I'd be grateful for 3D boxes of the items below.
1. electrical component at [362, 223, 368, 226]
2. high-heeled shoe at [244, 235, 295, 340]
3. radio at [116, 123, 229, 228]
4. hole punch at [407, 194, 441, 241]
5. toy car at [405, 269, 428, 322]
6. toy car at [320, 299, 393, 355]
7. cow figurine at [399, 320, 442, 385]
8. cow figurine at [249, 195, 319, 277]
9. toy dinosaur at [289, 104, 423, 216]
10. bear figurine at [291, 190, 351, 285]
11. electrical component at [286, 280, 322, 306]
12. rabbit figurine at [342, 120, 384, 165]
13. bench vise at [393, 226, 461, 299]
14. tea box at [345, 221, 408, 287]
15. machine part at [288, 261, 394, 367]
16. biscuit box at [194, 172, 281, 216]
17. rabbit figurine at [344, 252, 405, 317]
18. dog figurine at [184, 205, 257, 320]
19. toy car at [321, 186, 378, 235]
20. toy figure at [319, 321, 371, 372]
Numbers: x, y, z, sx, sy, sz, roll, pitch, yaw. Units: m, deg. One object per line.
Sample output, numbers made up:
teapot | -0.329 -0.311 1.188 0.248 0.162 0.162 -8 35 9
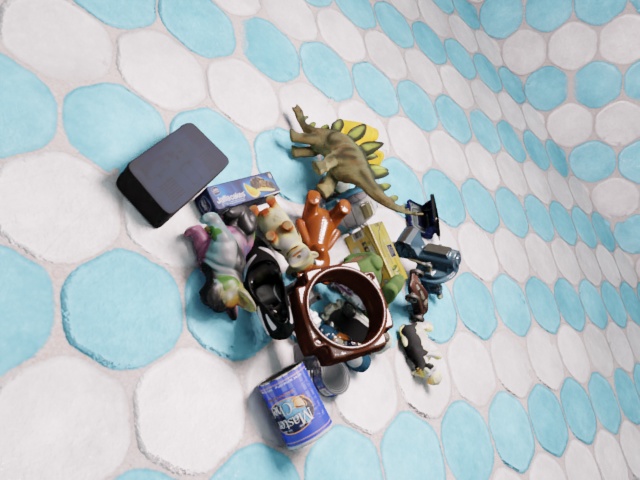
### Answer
electrical component | 0.121 -0.081 1.515 0.078 0.045 0.102 18 48 0
high-heeled shoe | -0.109 0.089 1.110 0.086 0.145 0.249 -15 74 -12
radio | -0.306 -0.143 1.130 0.131 0.073 0.229 47 42 -11
hole punch | 0.328 -0.069 1.680 0.115 0.092 0.142 52 29 -54
toy car | 0.265 0.151 1.441 0.202 0.053 0.089 66 37 -56
toy car | 0.090 0.210 1.291 0.201 0.073 0.056 38 24 -21
cow figurine | 0.264 0.299 1.411 0.098 0.068 0.167 4 61 -35
cow figurine | -0.078 0.002 1.218 0.195 0.085 0.127 52 -3 37
toy dinosaur | 0.068 -0.200 1.368 0.198 0.105 0.472 -28 63 -15
bear figurine | -0.004 -0.001 1.294 0.120 0.132 0.196 17 49 -12
electrical component | -0.061 0.136 1.209 0.119 0.048 0.075 -36 92 -21
rabbit figurine | 0.098 -0.239 1.527 0.162 0.122 0.173 14 79 0
bench vise | 0.297 0.078 1.518 0.129 0.224 0.240 -62 143 -38
tea box | 0.149 0.047 1.425 0.068 0.098 0.169 -16 81 -47
machine part | 0.043 0.155 1.153 0.201 0.087 0.201 -10 68 -25
biscuit box | -0.184 -0.102 1.225 0.202 0.063 0.059 -24 83 -47
rabbit figurine | 0.133 0.118 1.351 0.121 0.159 0.170 -43 114 -56
dog figurine | -0.182 0.051 1.114 0.191 0.108 0.219 -19 85 -50
toy car | 0.093 -0.077 1.404 0.162 0.103 0.109 -28 111 -19
toy figure | 0.055 0.249 1.248 0.154 0.058 0.064 41 66 -21
